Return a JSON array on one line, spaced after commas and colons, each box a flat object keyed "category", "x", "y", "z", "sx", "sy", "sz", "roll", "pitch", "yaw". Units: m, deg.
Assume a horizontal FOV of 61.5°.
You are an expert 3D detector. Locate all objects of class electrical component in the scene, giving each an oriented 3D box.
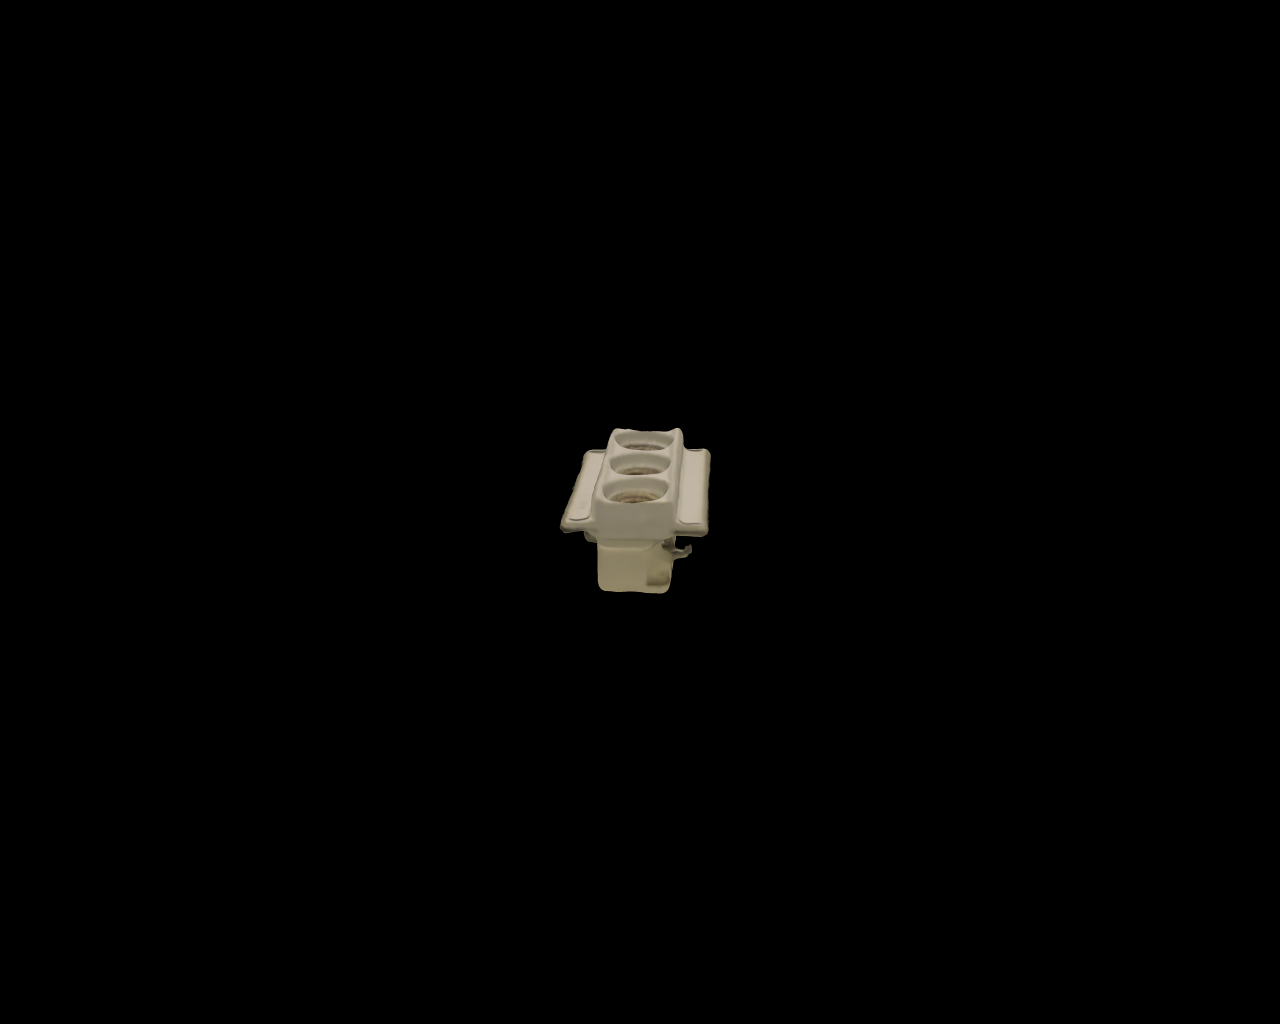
[{"category": "electrical component", "x": 0.001, "y": -0.003, "z": 0.650, "sx": 0.079, "sy": 0.063, "sz": 0.121, "roll": 1, "pitch": 24, "yaw": 3}]
